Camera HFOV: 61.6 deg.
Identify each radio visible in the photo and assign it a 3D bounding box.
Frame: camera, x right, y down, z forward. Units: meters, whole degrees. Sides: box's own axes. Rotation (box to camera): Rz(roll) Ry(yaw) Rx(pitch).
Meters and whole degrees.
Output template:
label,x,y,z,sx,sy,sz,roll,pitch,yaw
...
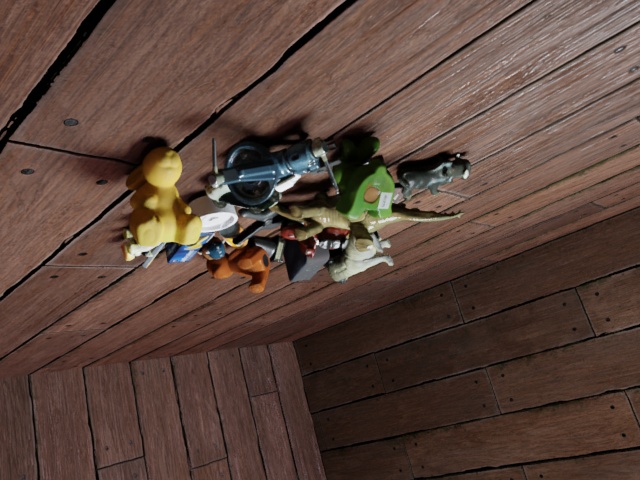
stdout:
label,x,y,z,sx,sy,sz,roll,pitch,yaw
radio,-0.045,0.034,1.585,0.073,0.131,0.229,-7,162,-19

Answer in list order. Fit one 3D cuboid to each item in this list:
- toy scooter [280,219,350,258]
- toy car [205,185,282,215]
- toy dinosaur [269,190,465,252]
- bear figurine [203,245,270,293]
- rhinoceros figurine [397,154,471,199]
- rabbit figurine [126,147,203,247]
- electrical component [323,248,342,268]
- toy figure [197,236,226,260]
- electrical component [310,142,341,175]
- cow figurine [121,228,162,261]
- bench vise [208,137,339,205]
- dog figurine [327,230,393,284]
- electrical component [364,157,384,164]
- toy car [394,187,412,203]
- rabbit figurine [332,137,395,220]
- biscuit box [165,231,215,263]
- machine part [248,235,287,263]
label,x,y,z,sx,sy,sz,roll,pitch,yaw
toy scooter,-0.003,-0.004,1.335,0.184,0.135,0.075,1,120,-18
toy car,-0.163,-0.101,1.180,0.073,0.056,0.201,-31,159,27
toy dinosaur,0.097,-0.064,1.268,0.472,0.104,0.198,9,-151,13
bear figurine,-0.243,0.076,1.492,0.196,0.120,0.132,-8,-152,17
rhinoceros figurine,0.284,-0.167,1.350,0.190,0.073,0.112,-10,152,-11
rabbit figurine,-0.286,-0.088,0.978,0.122,0.173,0.163,-4,-155,-29
electrical component,0.030,0.020,1.606,0.058,0.114,0.134,-5,-156,-28
toy figure,-0.274,0.019,1.369,0.057,0.064,0.155,33,173,-28
electrical component,-0.006,-0.164,1.098,0.094,0.063,0.021,-18,163,14
cow figurine,-0.408,-0.004,1.261,0.098,0.068,0.167,-10,164,-37
bench vise,-0.104,-0.130,0.991,0.224,0.128,0.240,-3,-170,30
dog figurine,0.083,0.029,1.470,0.191,0.121,0.172,-23,117,19
electrical component,0.103,-0.161,1.250,0.102,0.045,0.078,-28,131,29
toy car,0.185,-0.096,1.516,0.089,0.053,0.202,-4,162,-23
rabbit figurine,0.072,-0.138,1.139,0.121,0.170,0.158,-10,121,-22
biscuit box,-0.327,-0.004,1.333,0.059,0.063,0.202,-2,158,-33
machine part,-0.157,0.021,1.566,0.139,0.084,0.039,14,180,-42
